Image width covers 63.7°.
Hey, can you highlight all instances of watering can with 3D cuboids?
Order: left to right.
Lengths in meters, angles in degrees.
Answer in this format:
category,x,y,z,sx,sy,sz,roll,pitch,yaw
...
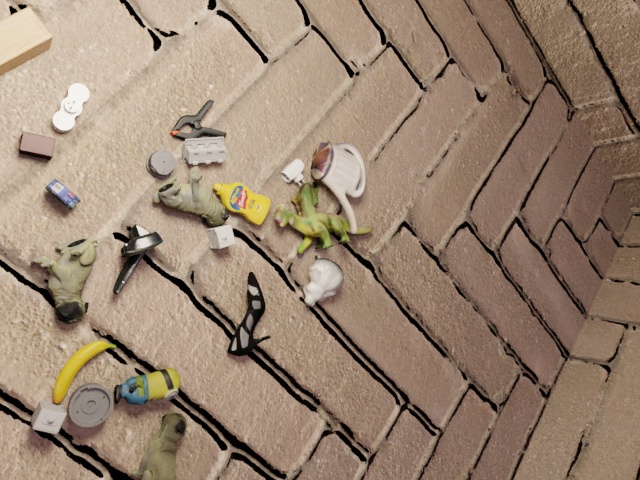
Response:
category,x,y,z,sx,sy,sz,roll,pitch,yaw
watering can,0.070,-0.207,1.798,0.222,0.102,0.355,24,57,-30

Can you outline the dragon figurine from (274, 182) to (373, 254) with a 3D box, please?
category,x,y,z,sx,sy,sz,roll,pitch,yaw
dragon figurine,0.005,-0.090,1.780,0.414,0.121,0.243,-17,89,-41

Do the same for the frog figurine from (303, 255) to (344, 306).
category,x,y,z,sx,sy,sz,roll,pitch,yaw
frog figurine,0.004,0.146,1.748,0.163,0.123,0.134,-57,136,-33
